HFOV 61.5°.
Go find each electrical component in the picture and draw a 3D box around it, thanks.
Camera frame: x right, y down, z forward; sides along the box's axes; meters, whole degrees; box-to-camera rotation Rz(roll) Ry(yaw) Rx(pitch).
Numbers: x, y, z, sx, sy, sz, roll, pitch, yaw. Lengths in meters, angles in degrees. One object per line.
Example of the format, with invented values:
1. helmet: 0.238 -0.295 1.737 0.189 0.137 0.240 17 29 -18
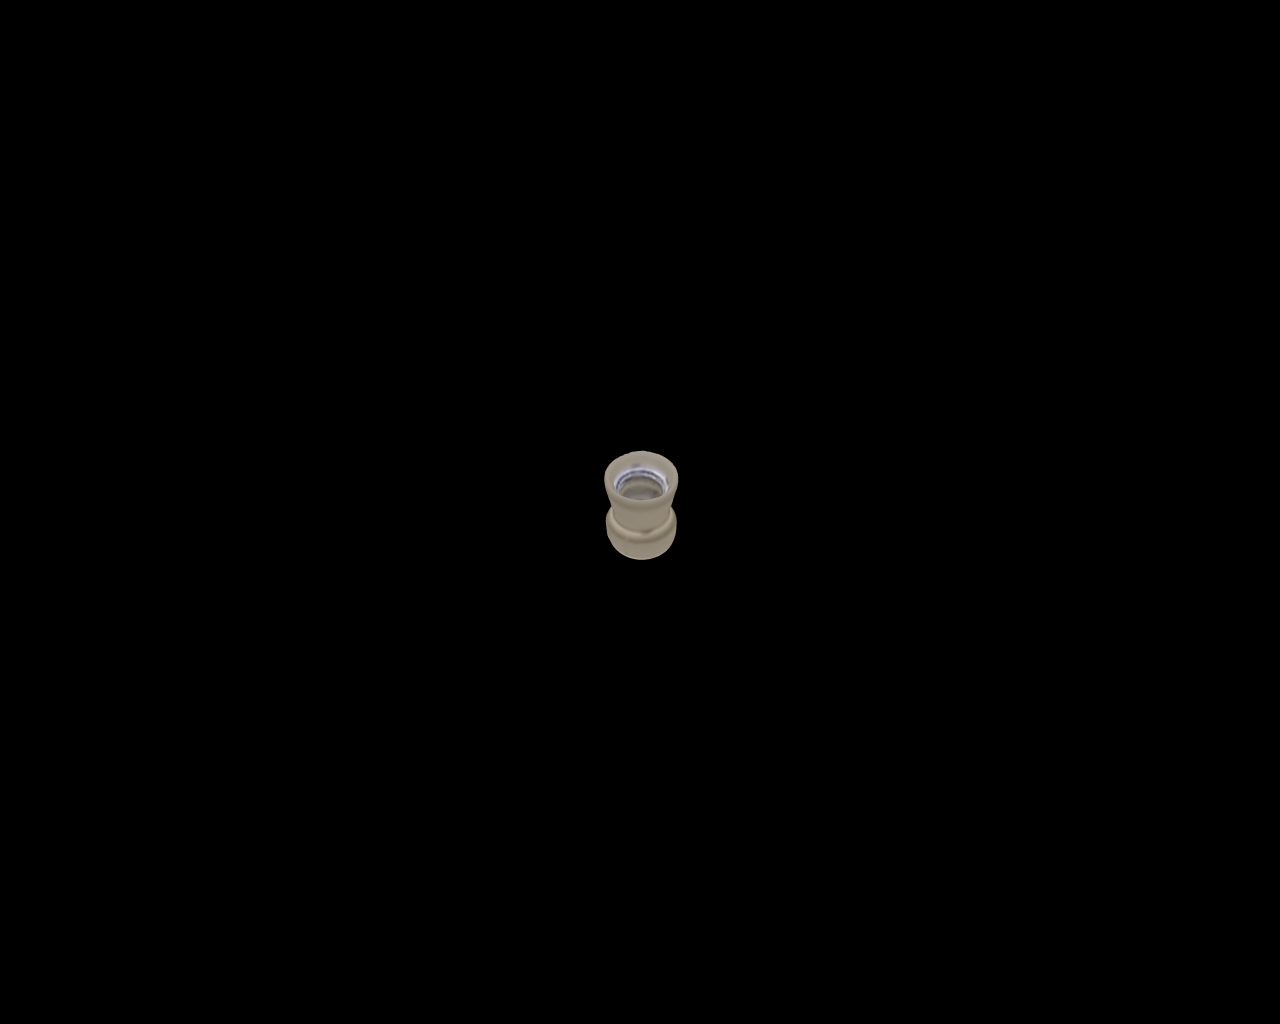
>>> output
1. electrical component: 0.001 -0.003 0.650 0.045 0.045 0.055 0 -44 0
